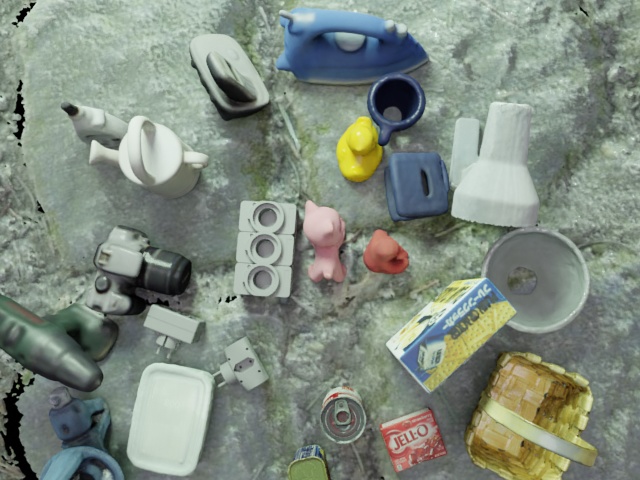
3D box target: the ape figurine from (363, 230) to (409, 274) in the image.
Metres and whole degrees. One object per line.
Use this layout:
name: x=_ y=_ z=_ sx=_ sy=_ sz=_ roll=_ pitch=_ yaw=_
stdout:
ape figurine: x=0.105 y=0.019 z=0.912 sx=0.076 sy=0.092 sz=0.078 roll=-18 pitch=84 yaw=0

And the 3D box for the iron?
iron: x=0.056 y=-0.327 z=0.920 sx=0.258 sy=0.141 sz=0.119 roll=3 pitch=85 yaw=2

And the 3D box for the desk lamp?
desk lamp: x=0.256 y=-0.109 z=0.858 sx=0.118 sy=0.213 sz=0.203 roll=6 pitch=85 yaw=3

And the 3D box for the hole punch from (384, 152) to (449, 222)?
hole punch: x=0.158 y=-0.089 z=0.921 sx=0.101 sy=0.091 sz=0.109 roll=-9 pitch=85 yaw=1

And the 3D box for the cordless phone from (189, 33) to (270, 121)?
cordless phone: x=-0.153 y=-0.276 z=0.899 sx=0.094 sy=0.185 sz=0.147 roll=-33 pitch=85 yaw=-1

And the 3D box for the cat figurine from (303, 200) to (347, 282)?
cat figurine: x=0.008 y=0.003 z=0.903 sx=0.067 sy=0.118 sz=0.128 roll=-4 pitch=85 yaw=2

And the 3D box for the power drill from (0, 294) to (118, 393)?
power drill: x=-0.389 y=0.148 z=0.856 sx=0.229 sy=0.208 sz=0.076 roll=26 pitch=86 yaw=4

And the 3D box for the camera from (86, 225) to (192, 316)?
camera: x=-0.286 y=0.059 z=0.915 sx=0.136 sy=0.101 sz=0.143 roll=15 pitch=85 yaw=3

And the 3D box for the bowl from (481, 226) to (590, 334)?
bowl: x=0.331 y=0.064 z=0.910 sx=0.167 sy=0.075 sz=0.167 roll=0 pitch=85 yaw=2

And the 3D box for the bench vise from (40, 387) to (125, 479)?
bench vise: x=-0.374 y=0.331 z=0.834 sx=0.121 sy=0.220 sz=0.207 roll=-37 pitch=85 yaw=-2

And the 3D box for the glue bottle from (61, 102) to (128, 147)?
glue bottle: x=-0.360 y=-0.185 z=0.903 sx=0.078 sy=0.173 sz=0.037 roll=-5 pitch=85 yaw=2

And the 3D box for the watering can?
watering can: x=-0.265 y=-0.126 z=0.884 sx=0.173 sy=0.194 sz=0.101 roll=-20 pitch=84 yaw=0

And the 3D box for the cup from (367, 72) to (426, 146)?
cup: x=0.116 y=-0.200 z=0.930 sx=0.091 sy=0.095 sz=0.118 roll=17 pitch=86 yaw=3

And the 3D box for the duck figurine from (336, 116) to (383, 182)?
duck figurine: x=0.065 y=-0.150 z=0.931 sx=0.077 sy=0.086 sz=0.105 roll=10 pitch=85 yaw=3
